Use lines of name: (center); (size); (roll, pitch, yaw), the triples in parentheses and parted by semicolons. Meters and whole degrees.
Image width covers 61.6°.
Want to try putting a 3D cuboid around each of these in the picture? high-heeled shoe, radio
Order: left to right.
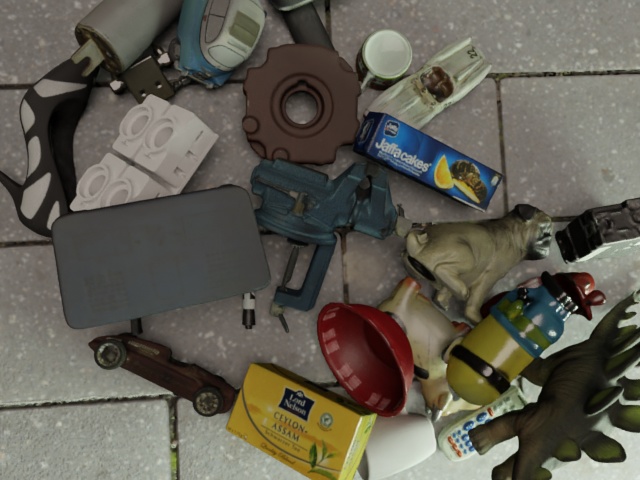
high-heeled shoe: (-0.332, -0.126, 0.723); (0.145, 0.086, 0.248); (38, 88, -6)
radio: (-0.182, 0.014, 0.628); (0.230, 0.073, 0.131); (-12, 98, -13)

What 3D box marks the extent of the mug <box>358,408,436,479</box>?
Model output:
mug: (0.099, 0.262, 0.736); (0.107, 0.081, 0.109); (-6, 79, -15)

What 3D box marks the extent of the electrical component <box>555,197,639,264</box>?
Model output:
electrical component: (0.418, -0.014, 0.749); (0.134, 0.115, 0.058); (-10, 75, -5)

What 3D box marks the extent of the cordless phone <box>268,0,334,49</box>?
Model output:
cordless phone: (0.010, -0.339, 0.770); (0.147, 0.089, 0.184); (-27, 100, -6)

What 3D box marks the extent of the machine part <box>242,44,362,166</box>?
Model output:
machine part: (-0.025, -0.184, 0.745); (0.179, 0.056, 0.179); (-1, 97, -5)

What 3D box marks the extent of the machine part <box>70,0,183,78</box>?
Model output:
machine part: (-0.241, -0.304, 0.717); (0.079, 0.079, 0.243); (33, 66, -2)

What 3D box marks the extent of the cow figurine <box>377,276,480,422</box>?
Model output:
cow figurine: (0.151, 0.157, 0.737); (0.195, 0.085, 0.127); (42, 87, 2)

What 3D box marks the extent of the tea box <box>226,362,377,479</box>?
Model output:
tea box: (-0.025, 0.234, 0.693); (0.170, 0.068, 0.098); (17, 84, 27)

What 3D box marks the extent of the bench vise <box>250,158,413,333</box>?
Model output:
bench vise: (-0.001, 0.000, 0.722); (0.224, 0.129, 0.240); (17, 102, -11)

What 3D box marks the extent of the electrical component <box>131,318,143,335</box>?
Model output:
electrical component: (-0.266, 0.068, 0.718); (0.048, 0.075, 0.119); (-5, 90, -5)

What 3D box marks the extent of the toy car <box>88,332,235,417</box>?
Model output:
toy car: (-0.204, 0.170, 0.709); (0.202, 0.089, 0.053); (27, 87, -1)

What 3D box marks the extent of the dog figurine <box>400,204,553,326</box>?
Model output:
dog figurine: (0.216, -0.003, 0.725); (0.190, 0.121, 0.172); (-48, 131, -8)

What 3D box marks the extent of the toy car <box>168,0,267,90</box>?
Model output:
toy car: (-0.129, -0.287, 0.718); (0.109, 0.103, 0.161); (20, 87, -47)

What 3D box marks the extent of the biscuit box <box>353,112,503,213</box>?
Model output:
biscuit box: (0.147, -0.106, 0.733); (0.202, 0.063, 0.059); (22, 98, -19)

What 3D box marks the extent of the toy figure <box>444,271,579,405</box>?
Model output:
toy figure: (0.227, 0.121, 0.649); (0.180, 0.089, 0.082); (-43, 88, 12)

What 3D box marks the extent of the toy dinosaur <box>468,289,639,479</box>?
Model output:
toy dinosaur: (0.328, 0.182, 0.670); (0.105, 0.198, 0.471); (56, 44, -6)

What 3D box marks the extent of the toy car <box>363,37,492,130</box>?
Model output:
toy car: (0.154, -0.211, 0.773); (0.202, 0.056, 0.073); (-37, 90, -6)

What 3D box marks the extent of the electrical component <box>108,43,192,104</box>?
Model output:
electrical component: (-0.243, -0.228, 0.753); (0.102, 0.045, 0.078); (-37, 118, -3)

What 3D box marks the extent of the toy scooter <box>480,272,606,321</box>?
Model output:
toy scooter: (0.306, 0.092, 0.728); (0.184, 0.135, 0.075); (-25, 91, -4)
